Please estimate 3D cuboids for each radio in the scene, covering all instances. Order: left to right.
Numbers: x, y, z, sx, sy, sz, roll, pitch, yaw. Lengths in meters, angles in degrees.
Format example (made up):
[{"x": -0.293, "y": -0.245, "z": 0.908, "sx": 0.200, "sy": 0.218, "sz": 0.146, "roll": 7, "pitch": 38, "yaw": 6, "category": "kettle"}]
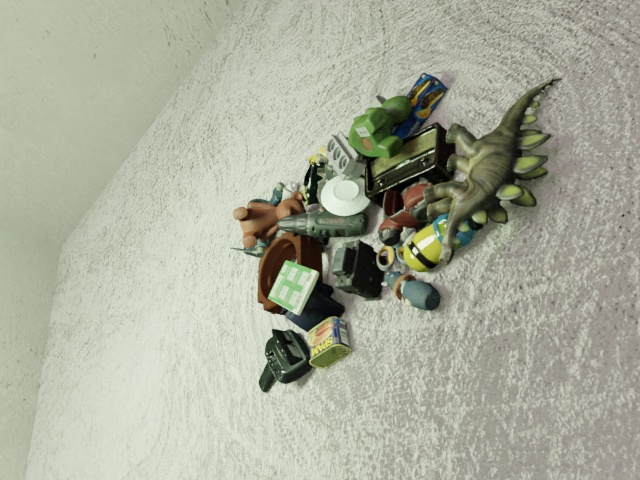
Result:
[{"x": 0.211, "y": -0.171, "z": 1.288, "sx": 0.230, "sy": 0.073, "sz": 0.131, "roll": -24, "pitch": 48, "yaw": 42, "category": "radio"}]

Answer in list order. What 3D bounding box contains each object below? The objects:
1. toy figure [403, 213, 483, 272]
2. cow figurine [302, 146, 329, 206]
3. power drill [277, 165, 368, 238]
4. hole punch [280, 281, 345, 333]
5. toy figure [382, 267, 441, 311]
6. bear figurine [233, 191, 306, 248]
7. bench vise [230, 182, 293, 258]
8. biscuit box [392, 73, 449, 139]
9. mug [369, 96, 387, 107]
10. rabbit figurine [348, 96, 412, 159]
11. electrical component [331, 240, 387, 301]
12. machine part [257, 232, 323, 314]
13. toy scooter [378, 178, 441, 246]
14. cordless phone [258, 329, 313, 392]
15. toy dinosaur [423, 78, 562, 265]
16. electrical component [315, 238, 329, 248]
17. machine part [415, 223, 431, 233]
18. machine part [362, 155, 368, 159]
[{"x": 0.252, "y": 0.000, "z": 1.120, "sx": 0.180, "sy": 0.082, "sz": 0.089, "roll": -30, "pitch": 43, "yaw": 32, "category": "toy figure"}, {"x": -0.011, "y": -0.179, "z": 1.499, "sx": 0.068, "sy": 0.098, "sz": 0.167, "roll": 18, "pitch": 110, "yaw": 51, "category": "cow figurine"}, {"x": 0.021, "y": -0.098, "z": 1.400, "sx": 0.232, "sy": 0.085, "sz": 0.207, "roll": 8, "pitch": 53, "yaw": 17, "category": "power drill"}, {"x": -0.015, "y": 0.166, "z": 1.312, "sx": 0.142, "sy": 0.115, "sz": 0.092, "roll": -48, "pitch": 45, "yaw": 18, "category": "hole punch"}, {"x": 0.190, "y": 0.106, "z": 1.142, "sx": 0.155, "sy": 0.064, "sz": 0.057, "roll": 27, "pitch": 126, "yaw": 59, "category": "toy figure"}, {"x": -0.127, "y": -0.060, "z": 1.496, "sx": 0.196, "sy": 0.120, "sz": 0.132, "roll": -15, "pitch": 6, "yaw": 4, "category": "bear figurine"}, {"x": -0.164, "y": -0.066, "z": 1.623, "sx": 0.240, "sy": 0.129, "sz": 0.224, "roll": -57, "pitch": 15, "yaw": 35, "category": "bench vise"}, {"x": 0.236, "y": -0.322, "z": 1.372, "sx": 0.202, "sy": 0.059, "sz": 0.063, "roll": -55, "pitch": 36, "yaw": 10, "category": "biscuit box"}, {"x": 0.159, "y": -0.317, "z": 1.456, "sx": 0.107, "sy": 0.081, "sz": 0.110, "roll": -51, "pitch": 43, "yaw": 32, "category": "mug"}, {"x": 0.157, "y": -0.279, "z": 1.312, "sx": 0.170, "sy": 0.121, "sz": 0.159, "roll": -46, "pitch": 18, "yaw": -24, "category": "rabbit figurine"}, {"x": 0.088, "y": 0.067, "z": 1.229, "sx": 0.058, "sy": 0.134, "sz": 0.115, "roll": -15, "pitch": 58, "yaw": 46, "category": "electrical component"}, {"x": -0.081, "y": 0.089, "z": 1.442, "sx": 0.201, "sy": 0.087, "sz": 0.201, "roll": -32, "pitch": 49, "yaw": 44, "category": "machine part"}, {"x": 0.194, "y": -0.080, "z": 1.193, "sx": 0.184, "sy": 0.075, "sz": 0.135, "roll": -38, "pitch": 39, "yaw": 37, "category": "toy scooter"}, {"x": -0.103, "y": 0.328, "z": 1.350, "sx": 0.184, "sy": 0.088, "sz": 0.147, "roll": -63, "pitch": 35, "yaw": 17, "category": "cordless phone"}, {"x": 0.341, "y": -0.153, "z": 1.054, "sx": 0.199, "sy": 0.105, "sz": 0.471, "roll": 16, "pitch": 69, "yaw": 27, "category": "toy dinosaur"}, {"x": -0.003, "y": -0.004, "z": 1.483, "sx": 0.063, "sy": 0.021, "sz": 0.094, "roll": -9, "pitch": 60, "yaw": 48, "category": "electrical component"}, {"x": 0.257, "y": -0.072, "z": 1.198, "sx": 0.139, "sy": 0.039, "sz": 0.084, "roll": -46, "pitch": 33, "yaw": 23, "category": "machine part"}, {"x": 0.092, "y": -0.241, "z": 1.479, "sx": 0.243, "sy": 0.079, "sz": 0.079, "roll": 19, "pitch": 82, "yaw": 55, "category": "machine part"}]
